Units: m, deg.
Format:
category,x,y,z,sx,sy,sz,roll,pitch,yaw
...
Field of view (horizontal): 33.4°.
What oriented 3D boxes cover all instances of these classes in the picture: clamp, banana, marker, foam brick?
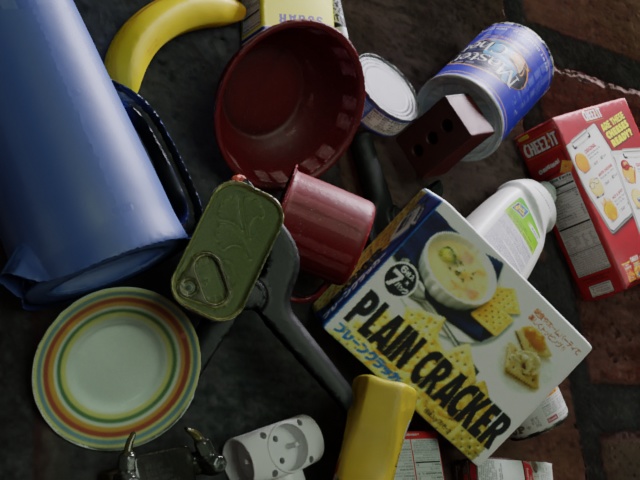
category,x,y,z,sx,sy,sz,roll,pitch,yaw
clamp,-0.051,0.053,0.880,0.164,0.036,0.210,3,84,-14
clamp,0.079,-0.018,1.074,0.120,0.039,0.171,18,60,-27
banana,-0.138,-0.184,0.967,0.197,0.037,0.069,-53,125,-38
marker,0.015,-0.237,1.121,0.020,0.020,0.121,-1,74,-39
foam brick,0.128,-0.107,1.094,0.051,0.078,0.053,-16,70,-51

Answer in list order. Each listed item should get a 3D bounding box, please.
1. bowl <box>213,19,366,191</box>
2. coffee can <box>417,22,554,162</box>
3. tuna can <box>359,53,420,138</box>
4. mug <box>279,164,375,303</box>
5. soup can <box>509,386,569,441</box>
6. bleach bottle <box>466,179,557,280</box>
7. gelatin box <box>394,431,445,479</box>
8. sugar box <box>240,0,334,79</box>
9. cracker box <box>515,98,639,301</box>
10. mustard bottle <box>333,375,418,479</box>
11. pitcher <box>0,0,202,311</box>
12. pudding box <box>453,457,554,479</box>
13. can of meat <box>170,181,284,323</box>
category,x,y,z,sx,sy,sz,roll,pitch,yaw
bowl,-0.038,-0.129,0.980,0.161,0.055,0.162,-17,122,-29
coffee can,0.182,-0.164,1.171,0.103,0.103,0.140,53,48,-9
tuna can,0.060,-0.148,1.098,0.086,0.034,0.086,27,41,-27
mug,-0.006,0.001,0.952,0.081,0.093,0.117,22,94,-4
soup can,0.203,0.145,1.089,0.068,0.069,0.102,-24,90,-42
bleach bottle,0.195,0.010,1.142,0.250,0.068,0.102,-40,103,-44
gelatin box,0.080,0.222,0.984,0.073,0.030,0.089,7,68,-39
sugar box,-0.032,-0.233,1.063,0.093,0.048,0.176,10,66,-37
cracker box,0.339,-0.049,1.275,0.163,0.072,0.214,-18,84,-43
mustard bottle,0.034,0.214,0.904,0.058,0.096,0.191,14,78,4
pitcher,-0.196,-0.079,0.819,0.145,0.149,0.243,-23,83,0
pudding box,0.183,0.261,1.047,0.113,0.039,0.090,11,68,-34
can of meat,-0.072,0.013,0.818,0.057,0.084,0.102,25,80,-3
